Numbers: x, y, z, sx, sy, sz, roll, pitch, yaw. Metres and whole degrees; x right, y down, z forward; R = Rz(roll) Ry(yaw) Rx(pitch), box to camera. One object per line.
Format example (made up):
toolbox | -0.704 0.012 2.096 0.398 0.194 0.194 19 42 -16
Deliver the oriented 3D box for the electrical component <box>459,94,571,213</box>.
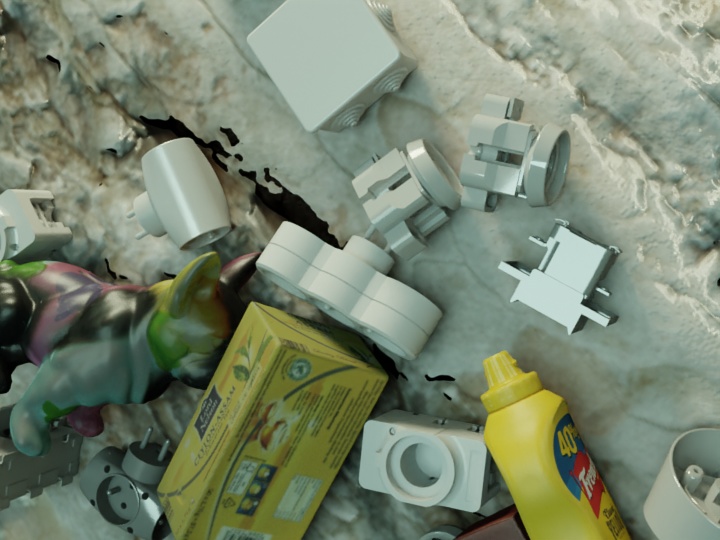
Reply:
electrical component | 0.106 -0.074 0.722 0.057 0.058 0.078 16 99 24

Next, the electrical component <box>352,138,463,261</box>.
electrical component | 0.036 -0.055 0.750 0.057 0.058 0.078 -36 56 16

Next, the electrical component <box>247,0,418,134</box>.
electrical component | -0.018 -0.157 0.775 0.100 0.048 0.099 -38 78 20

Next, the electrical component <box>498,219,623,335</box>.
electrical component | 0.139 0.004 0.719 0.081 0.042 0.063 30 103 18

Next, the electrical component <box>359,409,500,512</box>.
electrical component | 0.049 0.133 0.756 0.089 0.056 0.050 8 96 23

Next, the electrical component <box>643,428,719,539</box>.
electrical component | 0.228 0.148 0.661 0.099 0.099 0.064 32 111 19

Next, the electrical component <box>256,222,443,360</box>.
electrical component | 0.000 0.000 0.775 0.138 0.052 0.073 29 79 19

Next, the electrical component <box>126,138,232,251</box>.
electrical component | -0.149 -0.051 0.839 0.079 0.043 0.077 -27 82 22

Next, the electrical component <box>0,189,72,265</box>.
electrical component | -0.298 -0.025 0.897 0.089 0.056 0.050 -33 80 21

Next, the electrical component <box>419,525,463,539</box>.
electrical component | 0.055 0.207 0.757 0.045 0.055 0.045 1 93 23

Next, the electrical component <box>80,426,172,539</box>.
electrical component | -0.175 0.164 0.860 0.077 0.044 0.079 30 104 19

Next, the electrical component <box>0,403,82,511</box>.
electrical component | -0.283 0.152 0.864 0.063 0.121 0.078 12 97 20
